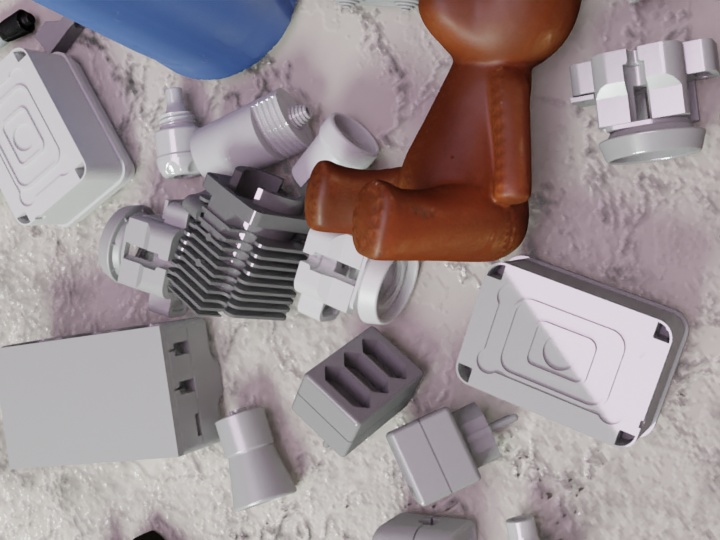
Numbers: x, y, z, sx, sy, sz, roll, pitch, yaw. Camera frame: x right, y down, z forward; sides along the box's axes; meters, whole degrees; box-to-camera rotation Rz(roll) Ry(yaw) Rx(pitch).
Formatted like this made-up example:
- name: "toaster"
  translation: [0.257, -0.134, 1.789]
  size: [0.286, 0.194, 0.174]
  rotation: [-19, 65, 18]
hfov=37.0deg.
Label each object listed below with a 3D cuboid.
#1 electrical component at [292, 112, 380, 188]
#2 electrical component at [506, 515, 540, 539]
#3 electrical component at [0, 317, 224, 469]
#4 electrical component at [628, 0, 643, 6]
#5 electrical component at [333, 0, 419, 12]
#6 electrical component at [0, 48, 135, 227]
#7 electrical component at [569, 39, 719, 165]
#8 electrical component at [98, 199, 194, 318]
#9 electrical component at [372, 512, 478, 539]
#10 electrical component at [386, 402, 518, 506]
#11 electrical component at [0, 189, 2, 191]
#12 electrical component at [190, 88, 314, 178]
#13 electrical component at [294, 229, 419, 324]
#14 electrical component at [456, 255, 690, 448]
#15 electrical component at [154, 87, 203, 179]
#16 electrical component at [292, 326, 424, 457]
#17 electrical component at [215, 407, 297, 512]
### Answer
- name: "electrical component"
  translation: [-0.017, -0.071, 0.690]
  size: [0.040, 0.040, 0.046]
  rotation: [50, 117, 15]
- name: "electrical component"
  translation: [0.102, 0.180, 0.647]
  size: [0.043, 0.043, 0.062]
  rotation: [-11, 87, 26]
- name: "electrical component"
  translation: [-0.178, 0.088, 0.766]
  size: [0.150, 0.062, 0.089]
  rotation: [-9, 90, 26]
- name: "electrical component"
  translation: [0.151, -0.209, 0.575]
  size: [0.057, 0.078, 0.113]
  rotation: [-21, 84, 16]
- name: "electrical component"
  translation: [0.017, -0.209, 0.659]
  size: [0.100, 0.048, 0.099]
  rotation: [10, 97, 25]
- name: "electrical component"
  translation: [-0.225, -0.095, 0.779]
  size: [0.078, 0.057, 0.113]
  rotation: [-35, 79, 24]
- name: "electrical component"
  translation: [0.159, -0.090, 0.594]
  size: [0.078, 0.058, 0.057]
  rotation: [-7, 87, 26]
- name: "electrical component"
  translation: [-0.143, -0.013, 0.745]
  size: [0.057, 0.058, 0.078]
  rotation: [17, 101, 21]
- name: "electrical component"
  translation: [0.038, 0.203, 0.673]
  size: [0.059, 0.054, 0.095]
  rotation: [0, 93, 26]
- name: "electrical component"
  translation: [0.060, 0.105, 0.654]
  size: [0.077, 0.065, 0.047]
  rotation: [-24, 82, -4]
- name: "electrical component"
  translation: [-0.285, -0.075, 0.817]
  size: [0.055, 0.045, 0.045]
  rotation: [-35, 78, 23]
- name: "electrical component"
  translation: [-0.067, -0.089, 0.711]
  size: [0.081, 0.043, 0.043]
  rotation: [-22, 84, 25]
- name: "electrical component"
  translation: [0.000, 0.000, 0.677]
  size: [0.057, 0.058, 0.078]
  rotation: [23, 103, 26]
- name: "electrical component"
  translation: [0.122, 0.044, 0.620]
  size: [0.113, 0.057, 0.078]
  rotation: [21, 102, 23]
- name: "electrical component"
  translation: [-0.125, -0.095, 0.744]
  size: [0.035, 0.035, 0.061]
  rotation: [-9, 87, 26]
- name: "electrical component"
  translation: [-0.006, 0.087, 0.686]
  size: [0.047, 0.066, 0.076]
  rotation: [42, 139, 17]
- name: "electrical component"
  translation: [-0.073, 0.126, 0.730]
  size: [0.044, 0.044, 0.065]
  rotation: [-24, 78, 25]
